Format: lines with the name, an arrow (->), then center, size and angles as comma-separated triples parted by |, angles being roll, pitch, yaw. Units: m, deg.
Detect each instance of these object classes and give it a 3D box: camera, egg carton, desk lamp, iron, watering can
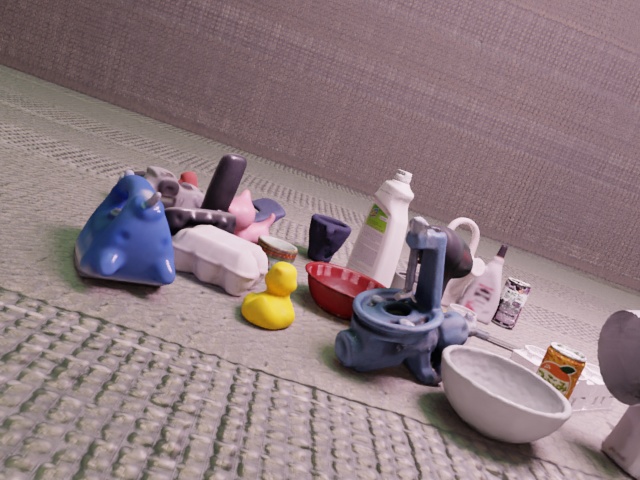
camera -> -0.311, -0.092, 1.110 | 0.144, 0.101, 0.136 | 8, 17, -44
egg carton -> -0.157, 0.029, 0.898 | 0.150, 0.069, 0.107 | 22, 12, 9
desk lamp -> 0.456, 0.209, 0.756 | 0.203, 0.213, 0.118 | 18, 12, -11
iron -> -0.272, -0.032, 0.806 | 0.119, 0.141, 0.257 | 12, 14, -34
watering can -> 0.301, 0.047, 1.274 | 0.101, 0.194, 0.172 | 8, 17, -44

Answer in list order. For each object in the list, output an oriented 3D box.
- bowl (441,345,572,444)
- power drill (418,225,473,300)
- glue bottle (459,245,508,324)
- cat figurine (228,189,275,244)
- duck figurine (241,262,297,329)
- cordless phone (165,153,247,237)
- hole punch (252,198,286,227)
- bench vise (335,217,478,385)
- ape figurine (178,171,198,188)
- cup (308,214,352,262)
bowl -> 0.223, 0.205, 0.725 | 0.167, 0.075, 0.167 | 19, 12, -4
power drill -> 0.166, 0.076, 0.882 | 0.075, 0.208, 0.230 | 26, 13, 26
glue bottle -> 0.362, 0.090, 1.234 | 0.078, 0.173, 0.037 | 22, 12, 11
cat figurine -> -0.141, -0.035, 1.096 | 0.128, 0.118, 0.067 | 10, 15, -39
duck figurine -> -0.063, 0.073, 0.813 | 0.077, 0.086, 0.105 | 23, 12, 14
cordless phone -> -0.203, -0.068, 0.975 | 0.093, 0.185, 0.148 | 28, 14, 35
hole punch -> -0.139, -0.045, 1.210 | 0.101, 0.091, 0.108 | 11, 15, -37
bench vise -> 0.134, 0.080, 0.784 | 0.208, 0.220, 0.121 | 7, 17, -47
ape figurine -> -0.287, -0.103, 1.219 | 0.076, 0.092, 0.078 | 24, 12, 18
cup -> 0.011, 0.004, 1.226 | 0.091, 0.095, 0.118 | 20, 12, -3
